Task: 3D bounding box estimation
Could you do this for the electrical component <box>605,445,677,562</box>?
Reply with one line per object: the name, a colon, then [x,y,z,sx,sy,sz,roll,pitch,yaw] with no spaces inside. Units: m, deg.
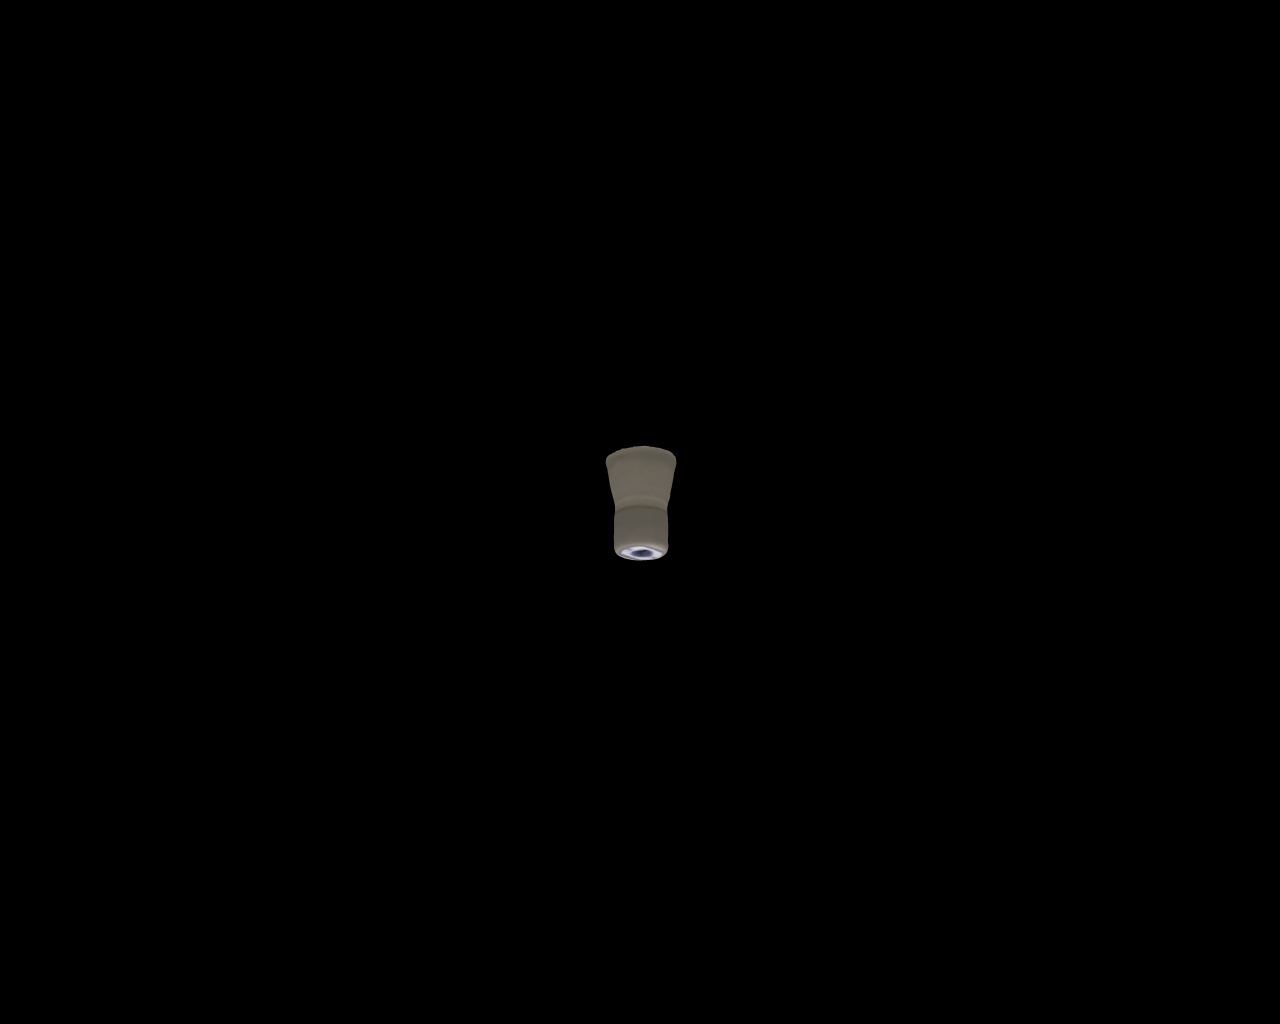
electrical component: [0.001,-0.003,0.650,0.044,0.065,0.044,0,-21,0]
